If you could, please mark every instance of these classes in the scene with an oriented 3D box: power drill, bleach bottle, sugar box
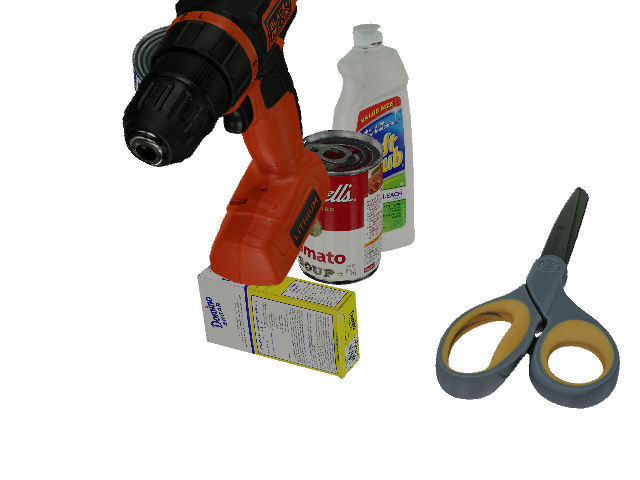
[{"bbox_3d":[-0.045,-0.061,0.619,0.057,0.184,0.187,13,-40,18],"label":"power drill"},{"bbox_3d":[0.051,-0.111,1.181,0.102,0.251,0.068,-10,25,-12],"label":"bleach bottle"},{"bbox_3d":[-0.046,0.084,1.163,0.176,0.093,0.048,14,35,27],"label":"sugar box"}]

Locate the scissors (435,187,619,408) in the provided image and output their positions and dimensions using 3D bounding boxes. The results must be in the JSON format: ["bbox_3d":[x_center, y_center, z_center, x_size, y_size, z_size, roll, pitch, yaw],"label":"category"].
[{"bbox_3d":[0.135,0.027,0.566,0.096,0.016,0.201,20,40,33],"label":"scissors"}]

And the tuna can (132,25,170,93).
[{"bbox_3d":[-0.119,-0.146,0.925,0.086,0.086,0.034,0,-37,-8],"label":"tuna can"}]

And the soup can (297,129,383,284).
[{"bbox_3d":[0.014,-0.026,0.827,0.068,0.102,0.068,-1,33,0],"label":"soup can"}]
